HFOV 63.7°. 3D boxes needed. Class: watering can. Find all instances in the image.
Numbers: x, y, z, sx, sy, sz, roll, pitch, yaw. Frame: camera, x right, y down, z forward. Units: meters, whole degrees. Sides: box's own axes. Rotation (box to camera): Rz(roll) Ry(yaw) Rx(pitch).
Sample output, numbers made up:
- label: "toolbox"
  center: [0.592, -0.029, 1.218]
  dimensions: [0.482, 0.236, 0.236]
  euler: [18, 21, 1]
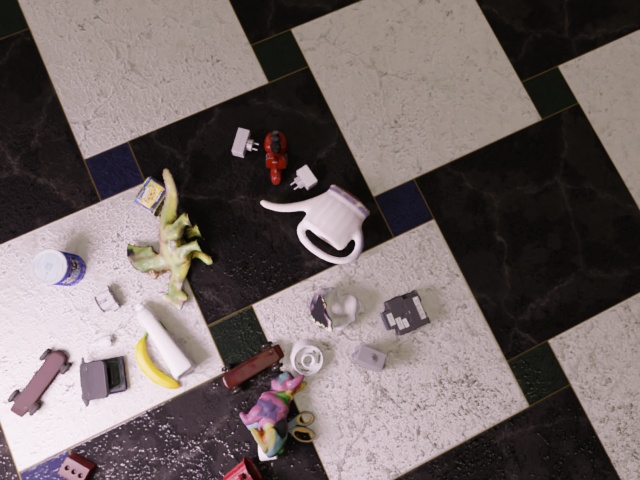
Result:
- label: "watering can"
  center: [0.005, -0.081, 1.614]
  dimensions: [0.348, 0.103, 0.226]
  euler: [38, 80, 3]

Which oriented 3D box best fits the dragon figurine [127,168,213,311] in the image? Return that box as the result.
- label: "dragon figurine"
  center: [-0.478, 0.013, 1.565]
  dimensions: [0.243, 0.122, 0.410]
  euler: [-24, 90, 2]

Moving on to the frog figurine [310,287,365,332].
- label: "frog figurine"
  center: [0.053, 0.207, 1.584]
  dimensions: [0.160, 0.120, 0.139]
  euler: [-14, 70, -41]
